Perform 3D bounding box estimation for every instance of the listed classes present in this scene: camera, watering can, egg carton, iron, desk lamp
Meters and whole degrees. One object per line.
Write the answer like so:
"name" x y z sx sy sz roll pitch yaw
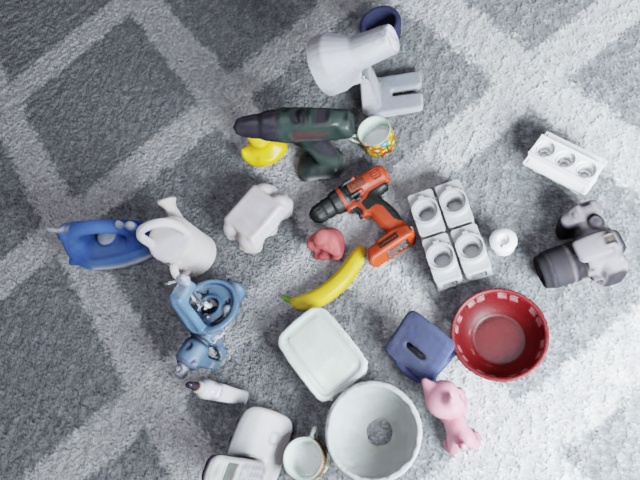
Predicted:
"camera" 0.438 0.017 0.987 0.136 0.101 0.143 -21 65 9
"watering can" -0.304 -0.005 1.179 0.101 0.194 0.172 -36 63 2
"egg carton" -0.130 -0.047 1.210 0.107 0.069 0.150 37 84 26
"iron" -0.460 -0.013 1.261 0.257 0.142 0.118 -7 68 15
"desk lamp" 0.096 -0.348 1.172 0.203 0.214 0.118 -7 68 15

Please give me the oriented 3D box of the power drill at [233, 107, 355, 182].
"power drill" -0.033 -0.198 1.159 0.229 0.209 0.075 -7 68 15

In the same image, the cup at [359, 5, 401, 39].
"cup" 0.134 -0.439 1.261 0.091 0.095 0.118 25 79 24

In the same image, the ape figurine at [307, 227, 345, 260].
"ape figurine" 0.010 0.004 1.133 0.076 0.092 0.077 -47 64 -4

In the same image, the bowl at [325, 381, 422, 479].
"bowl" 0.097 0.332 0.990 0.167 0.075 0.167 -6 68 16

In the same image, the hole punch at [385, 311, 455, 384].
"hole punch" 0.177 0.194 1.008 0.108 0.091 0.101 38 85 26

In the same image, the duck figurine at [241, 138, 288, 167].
"duck figurine" -0.132 -0.213 1.265 0.104 0.086 0.077 -19 65 10

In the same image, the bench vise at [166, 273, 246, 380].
"bench vise" -0.223 0.156 1.078 0.121 0.220 0.207 0 70 18

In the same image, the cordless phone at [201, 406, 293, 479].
"cordless phone" -0.129 0.361 0.989 0.094 0.185 0.148 11 74 21

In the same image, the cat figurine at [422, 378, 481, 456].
"cat figurine" 0.215 0.287 0.946 0.067 0.118 0.127 -22 65 9

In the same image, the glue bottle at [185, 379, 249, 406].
"glue bottle" -0.198 0.276 1.050 0.078 0.173 0.037 6 72 20
